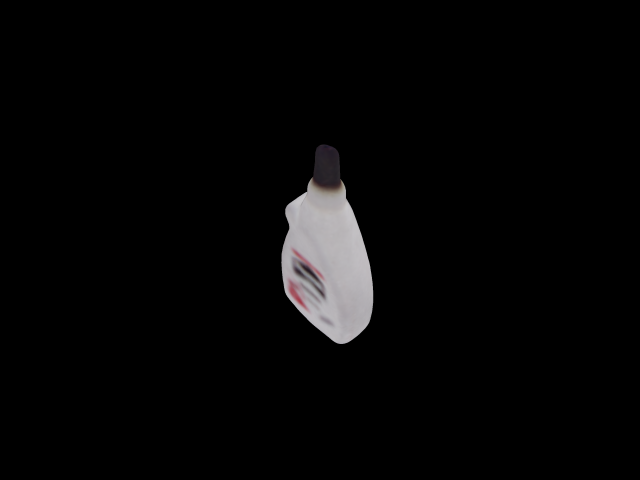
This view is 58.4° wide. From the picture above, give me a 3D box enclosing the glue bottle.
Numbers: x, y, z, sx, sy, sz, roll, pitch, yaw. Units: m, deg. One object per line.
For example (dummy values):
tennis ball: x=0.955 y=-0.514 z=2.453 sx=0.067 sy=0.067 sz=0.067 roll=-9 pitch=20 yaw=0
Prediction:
glue bottle: x=0.004 y=0.001 z=0.400 sx=0.078 sy=0.173 sz=0.037 roll=36 pitch=58 yaw=27
